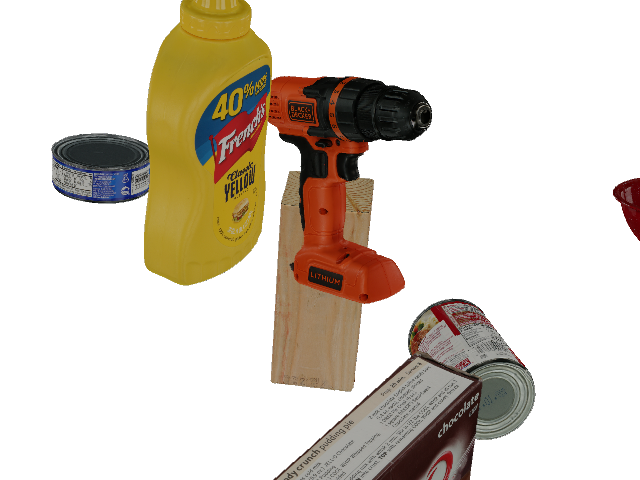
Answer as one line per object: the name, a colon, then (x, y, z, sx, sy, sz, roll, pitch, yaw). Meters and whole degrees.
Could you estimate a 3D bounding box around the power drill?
power drill: (0.027, -0.046, 0.900, 0.057, 0.188, 0.185, -18, 21, -36)

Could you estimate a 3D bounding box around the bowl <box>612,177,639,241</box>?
bowl: (0.363, -0.017, 1.028, 0.162, 0.055, 0.162, 0, 19, 0)

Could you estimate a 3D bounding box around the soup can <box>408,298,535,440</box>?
soup can: (0.113, 0.096, 0.809, 0.068, 0.068, 0.102, 0, 22, -13)

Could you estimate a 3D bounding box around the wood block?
wood block: (0.001, 0.043, 1.109, 0.090, 0.206, 0.090, 6, 26, 3)

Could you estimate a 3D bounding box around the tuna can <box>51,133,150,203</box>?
tuna can: (-0.188, -0.062, 0.920, 0.086, 0.034, 0.086, 6, 24, -3)

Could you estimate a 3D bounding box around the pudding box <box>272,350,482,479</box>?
pudding box: (0.023, 0.113, 0.455, 0.039, 0.090, 0.113, 23, 40, 28)

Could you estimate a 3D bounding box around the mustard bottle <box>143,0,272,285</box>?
mustard bottle: (-0.067, -0.072, 0.651, 0.058, 0.192, 0.096, 24, 38, 24)
